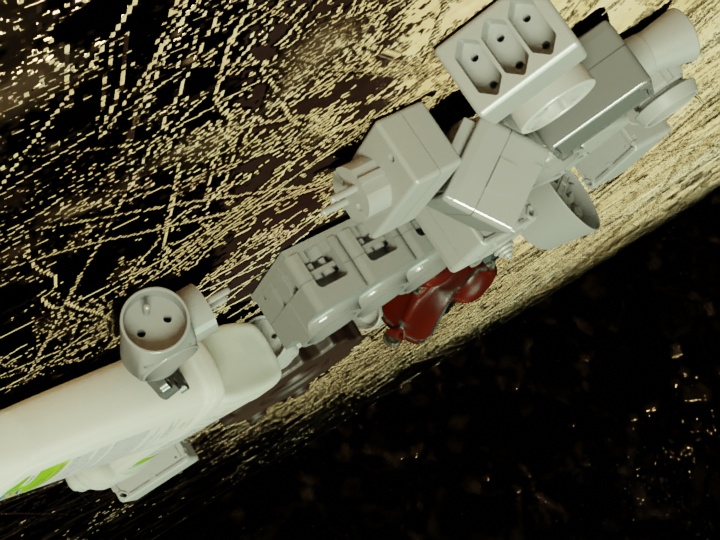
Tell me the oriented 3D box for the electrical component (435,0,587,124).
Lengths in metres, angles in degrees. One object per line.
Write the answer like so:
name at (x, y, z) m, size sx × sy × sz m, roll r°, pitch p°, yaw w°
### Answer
electrical component at (0.089, -0.120, 0.611) m, size 0.066 × 0.047 × 0.077 m, roll -36°, pitch 170°, yaw 16°

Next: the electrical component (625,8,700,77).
electrical component at (0.220, -0.166, 0.823) m, size 0.065 × 0.044 × 0.044 m, roll -28°, pitch 170°, yaw -4°

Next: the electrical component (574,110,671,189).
electrical component at (0.234, -0.124, 1.004) m, size 0.061 × 0.061 × 0.096 m, roll -27°, pitch 169°, yaw -29°

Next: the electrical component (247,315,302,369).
electrical component at (-0.069, 0.059, 0.988) m, size 0.079 × 0.043 × 0.077 m, roll -32°, pitch 170°, yaw -4°

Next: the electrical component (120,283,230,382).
electrical component at (-0.120, 0.035, 0.708) m, size 0.079 × 0.044 × 0.077 m, roll -30°, pitch 170°, yaw -20°

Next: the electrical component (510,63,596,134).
electrical component at (0.112, -0.121, 0.677) m, size 0.055 × 0.047 × 0.055 m, roll -32°, pitch 170°, yaw -6°

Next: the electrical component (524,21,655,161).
electrical component at (0.147, -0.121, 0.745) m, size 0.096 × 0.061 × 0.062 m, roll -36°, pitch 170°, yaw 14°

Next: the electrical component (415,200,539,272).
electrical component at (0.082, -0.044, 0.813) m, size 0.062 × 0.096 × 0.061 m, roll -26°, pitch 168°, yaw -34°

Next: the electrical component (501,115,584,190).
electrical component at (0.134, -0.099, 0.827) m, size 0.050 × 0.055 × 0.089 m, roll -22°, pitch 165°, yaw -49°

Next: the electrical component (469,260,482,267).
electrical component at (0.079, -0.036, 0.914) m, size 0.040 × 0.078 × 0.040 m, roll -25°, pitch 154°, yaw -13°

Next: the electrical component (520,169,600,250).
electrical component at (0.175, -0.069, 0.987) m, size 0.064 × 0.099 × 0.099 m, roll -33°, pitch 173°, yaw 38°

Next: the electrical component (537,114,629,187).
electrical component at (0.162, -0.111, 0.874) m, size 0.056 × 0.050 × 0.089 m, roll -21°, pitch 165°, yaw -50°

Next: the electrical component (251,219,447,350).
electrical component at (0.000, 0.000, 0.868) m, size 0.150 × 0.061 × 0.089 m, roll -27°, pitch 169°, yaw -30°

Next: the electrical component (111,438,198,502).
electrical component at (-0.223, 0.193, 1.100) m, size 0.096 × 0.061 × 0.061 m, roll -33°, pitch 170°, yaw -2°

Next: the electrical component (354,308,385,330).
electrical component at (0.035, 0.026, 1.157) m, size 0.079 × 0.044 × 0.077 m, roll -40°, pitch 168°, yaw 34°

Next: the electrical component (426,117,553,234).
electrical component at (0.077, -0.065, 0.730) m, size 0.061 × 0.061 × 0.096 m, roll -65°, pitch -170°, yaw -1°

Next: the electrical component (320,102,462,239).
electrical component at (0.009, -0.054, 0.674) m, size 0.076 × 0.047 × 0.083 m, roll -28°, pitch 169°, yaw -27°

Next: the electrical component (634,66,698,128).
electrical component at (0.243, -0.156, 0.894) m, size 0.058 × 0.057 × 0.078 m, roll -35°, pitch 170°, yaw 10°
